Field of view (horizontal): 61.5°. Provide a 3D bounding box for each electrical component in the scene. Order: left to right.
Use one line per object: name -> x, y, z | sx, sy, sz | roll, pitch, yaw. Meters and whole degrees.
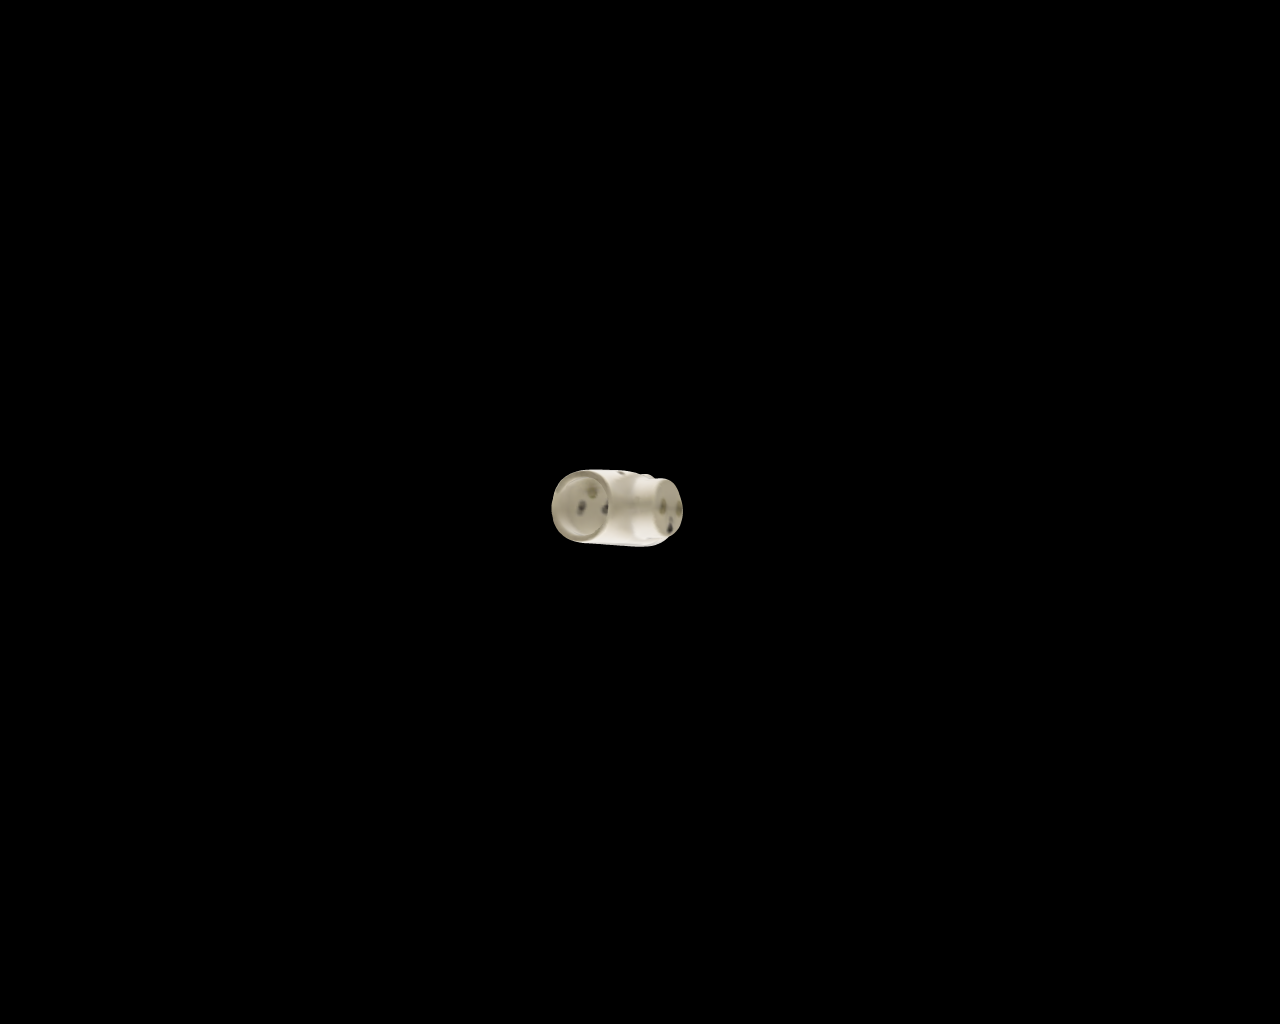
electrical component -> 0.001, -0.003, 0.650 | 0.079, 0.043, 0.077 | -3, -5, 32
